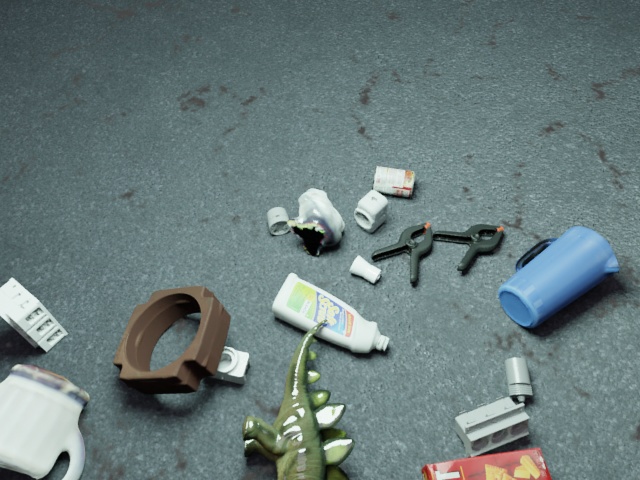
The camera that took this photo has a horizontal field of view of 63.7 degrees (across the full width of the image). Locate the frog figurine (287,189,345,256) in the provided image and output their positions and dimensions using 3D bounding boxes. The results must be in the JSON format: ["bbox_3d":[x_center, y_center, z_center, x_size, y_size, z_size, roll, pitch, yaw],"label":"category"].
[{"bbox_3d":[0.004,-0.062,1.233,0.136,0.121,0.163,38,48,-14],"label":"frog figurine"}]

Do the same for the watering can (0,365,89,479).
[{"bbox_3d":[-0.576,0.326,0.921,0.346,0.102,0.230,30,51,-12],"label":"watering can"}]
